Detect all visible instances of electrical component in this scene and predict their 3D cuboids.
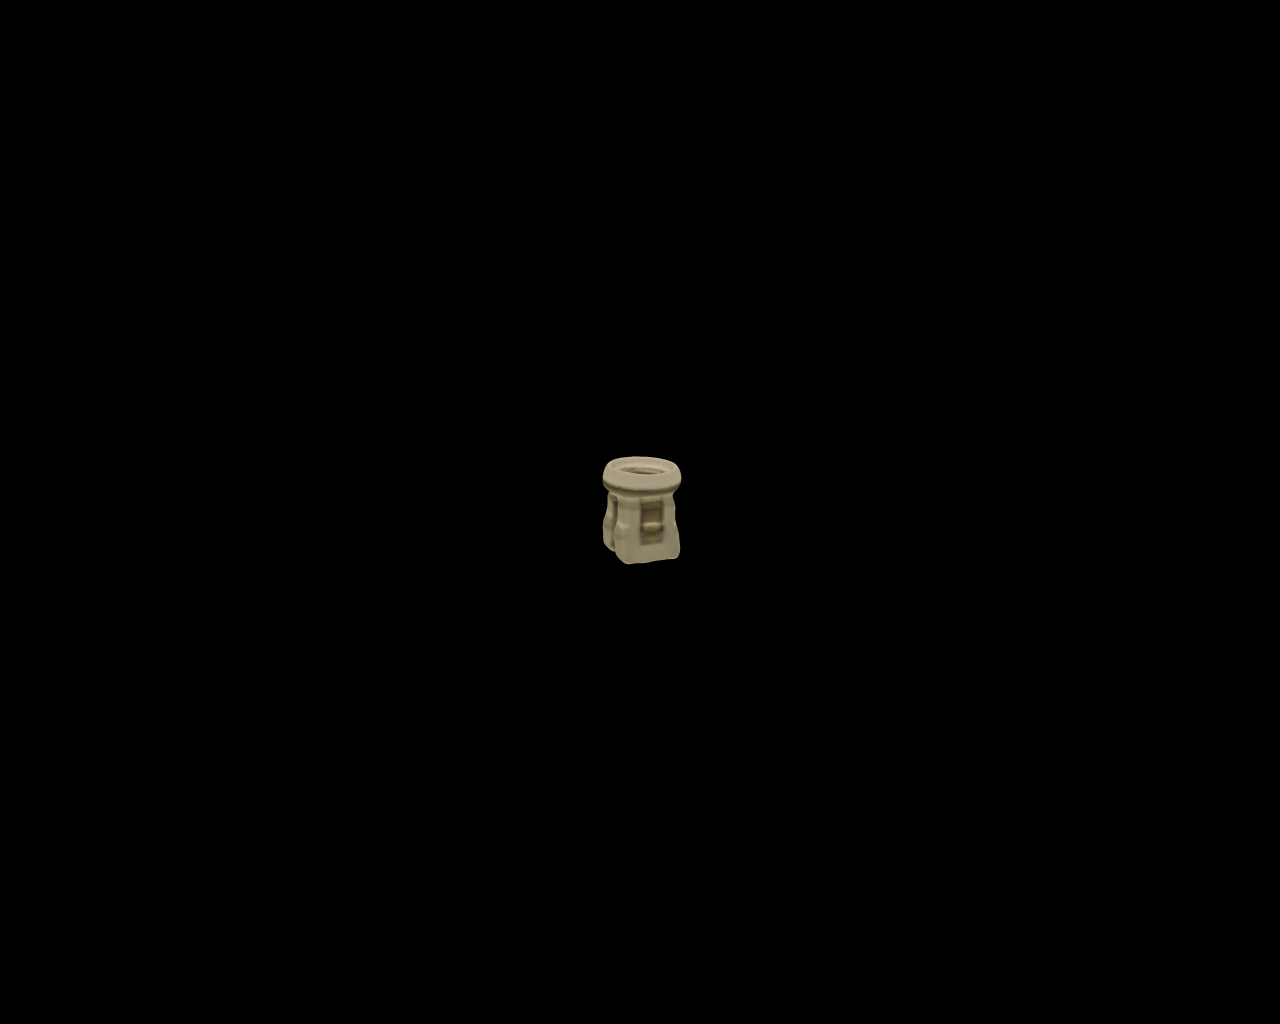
[{"bbox_3d":[0.001,-0.003,0.650,0.048,0.055,0.066,-6,17,-19],"label":"electrical component"}]
